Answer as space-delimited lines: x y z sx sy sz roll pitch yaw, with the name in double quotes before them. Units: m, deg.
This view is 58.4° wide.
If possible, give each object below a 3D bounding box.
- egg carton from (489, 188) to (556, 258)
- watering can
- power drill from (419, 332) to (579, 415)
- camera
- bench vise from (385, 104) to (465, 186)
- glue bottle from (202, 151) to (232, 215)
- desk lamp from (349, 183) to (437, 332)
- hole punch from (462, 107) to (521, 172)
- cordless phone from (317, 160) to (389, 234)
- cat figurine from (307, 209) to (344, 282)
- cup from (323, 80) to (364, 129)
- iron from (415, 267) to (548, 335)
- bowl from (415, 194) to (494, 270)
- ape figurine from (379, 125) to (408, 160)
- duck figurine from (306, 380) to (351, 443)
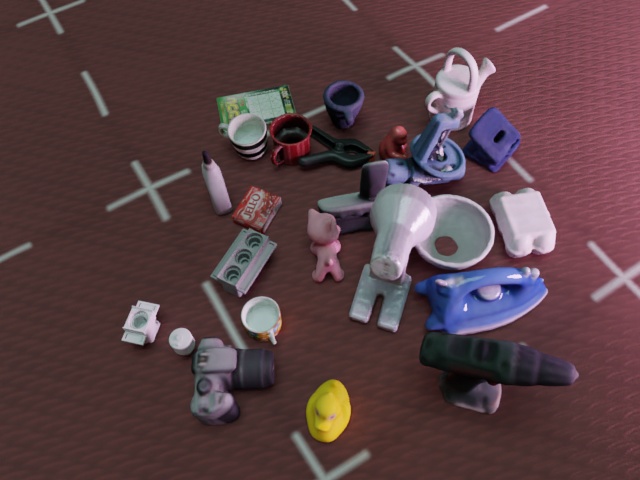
"egg carton" 0.411 -0.036 1.162 0.107 0.069 0.150 -9 60 -4
"watering can" 0.309 -0.348 1.274 0.100 0.194 0.173 32 65 18
"power drill" 0.273 0.218 0.938 0.229 0.208 0.075 12 61 9
"camera" -0.150 0.239 0.998 0.137 0.101 0.143 -2 60 0
"bench vise" 0.212 -0.166 1.156 0.208 0.220 0.121 -31 64 -15
"glue bottle" -0.218 -0.126 1.169 0.037 0.173 0.078 -22 62 -11
"desk lamp" 0.132 0.031 1.047 0.117 0.214 0.203 14 61 10
"hole punch" 0.383 -0.223 1.259 0.101 0.091 0.109 35 66 19
"cordless phone" 0.069 -0.098 1.139 0.147 0.185 0.094 -13 60 -6
"cat figurine" 0.010 0.004 1.120 0.067 0.118 0.127 -7 60 -3
"cup" 0.057 -0.290 1.303 0.091 0.095 0.117 -11 60 -5
"iron" 0.313 0.087 1.052 0.258 0.141 0.118 -10 60 -4
"bowl" 0.257 -0.004 1.144 0.167 0.075 0.167 0 60 1
"ape figurine" 0.169 -0.213 1.257 0.076 0.092 0.078 24 63 15
"duck figurine" 0.014 0.285 0.976 0.077 0.086 0.104 13 61 9
